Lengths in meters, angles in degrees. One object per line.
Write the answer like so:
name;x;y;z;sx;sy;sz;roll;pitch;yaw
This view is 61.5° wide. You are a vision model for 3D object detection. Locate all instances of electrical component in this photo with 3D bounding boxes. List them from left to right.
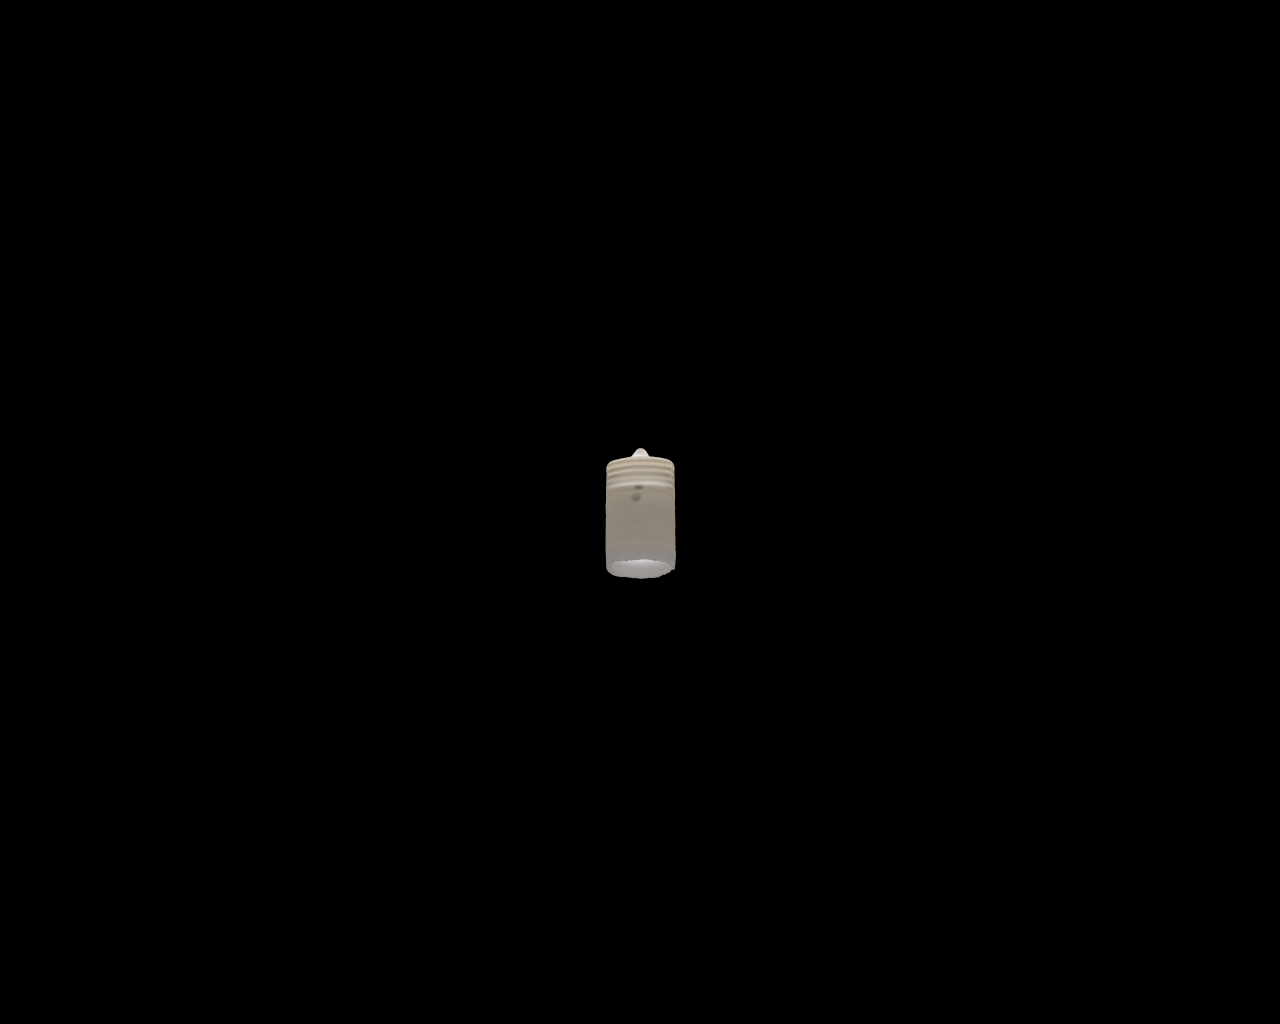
electrical component;0.001;-0.003;0.650;0.043;0.081;0.043;0;-20;0
